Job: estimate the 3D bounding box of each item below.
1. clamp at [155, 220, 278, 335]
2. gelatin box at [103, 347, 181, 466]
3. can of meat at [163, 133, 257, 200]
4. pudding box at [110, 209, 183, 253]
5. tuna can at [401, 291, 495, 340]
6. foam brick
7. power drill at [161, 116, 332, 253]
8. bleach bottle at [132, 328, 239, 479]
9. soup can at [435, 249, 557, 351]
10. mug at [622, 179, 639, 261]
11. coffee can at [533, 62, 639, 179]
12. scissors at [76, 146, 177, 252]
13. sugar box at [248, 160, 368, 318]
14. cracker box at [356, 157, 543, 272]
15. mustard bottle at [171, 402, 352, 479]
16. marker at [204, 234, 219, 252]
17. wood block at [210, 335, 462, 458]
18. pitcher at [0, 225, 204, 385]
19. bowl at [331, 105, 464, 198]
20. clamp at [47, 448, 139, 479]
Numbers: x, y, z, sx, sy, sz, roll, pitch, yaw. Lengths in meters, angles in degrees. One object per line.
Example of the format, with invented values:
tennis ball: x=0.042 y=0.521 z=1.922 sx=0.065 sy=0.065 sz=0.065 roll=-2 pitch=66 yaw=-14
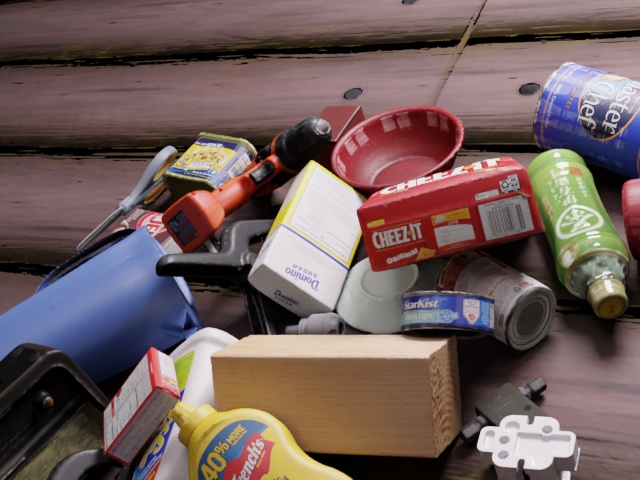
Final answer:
clamp: x=-0.074 y=0.044 z=1.152 sx=0.036 sy=0.164 sz=0.209 roll=-39 pitch=4 yaw=31
gelatin box: x=-0.169 y=0.157 z=1.003 sx=0.089 sy=0.030 sz=0.073 roll=-53 pitch=23 yaw=12
can of meat: x=-0.139 y=-0.087 z=1.373 sx=0.102 sy=0.057 sz=0.083 roll=13 pitch=50 yaw=37
pudding box: x=-0.220 y=0.012 z=1.301 sx=0.090 sy=0.039 sz=0.113 roll=10 pitch=46 yaw=35
tuna can: x=0.116 y=0.070 z=0.976 sx=0.086 sy=0.086 sz=0.034 roll=-2 pitch=77 yaw=24
foam brick: x=0.021 y=-0.128 z=1.350 sx=0.053 sy=0.051 sz=0.078 roll=5 pitch=44 yaw=32
power drill: x=-0.083 y=-0.065 z=1.239 sx=0.187 sy=0.057 sz=0.185 roll=-36 pitch=0 yaw=-34
bleach bottle: x=-0.130 y=0.204 z=0.982 sx=0.103 sy=0.068 sz=0.250 roll=-40 pitch=26 yaw=36
soup can: x=0.170 y=0.056 z=1.036 sx=0.068 sy=0.068 sz=0.102 roll=-36 pitch=40 yaw=-19
mug: x=0.338 y=-0.017 z=1.027 sx=0.082 sy=0.093 sz=0.117 roll=-8 pitch=31 yaw=24
coffee can: x=0.317 y=-0.125 z=1.149 sx=0.140 sy=0.103 sz=0.102 roll=25 pitch=56 yaw=36
scissors: x=-0.234 y=-0.058 z=1.334 sx=0.016 sy=0.096 sz=0.201 roll=33 pitch=31 yaw=7
sugar box: x=-0.008 y=0.001 z=1.169 sx=0.048 sy=0.093 sz=0.176 roll=-44 pitch=16 yaw=46
cracker box: x=0.130 y=-0.031 z=1.080 sx=0.164 sy=0.072 sz=0.213 roll=-14 pitch=5 yaw=8
mustard bottle: x=-0.055 y=0.201 z=0.913 sx=0.192 sy=0.058 sz=0.096 roll=35 pitch=82 yaw=23
marker: x=-0.131 y=0.004 z=1.285 sx=0.020 sy=0.020 sz=0.121 roll=-27 pitch=37 yaw=-8
wood block: x=0.016 y=0.138 z=0.966 sx=0.206 sy=0.091 sz=0.090 roll=-3 pitch=7 yaw=23
pitcher: x=-0.260 y=0.091 z=1.153 sx=0.242 sy=0.145 sz=0.149 roll=-29 pitch=3 yaw=-6
bowl: x=0.097 y=-0.093 z=1.266 sx=0.162 sy=0.055 sz=0.162 roll=-13 pitch=38 yaw=10
clamp: x=-0.241 y=0.244 z=0.981 sx=0.039 sy=0.120 sz=0.171 roll=-38 pitch=10 yaw=51
